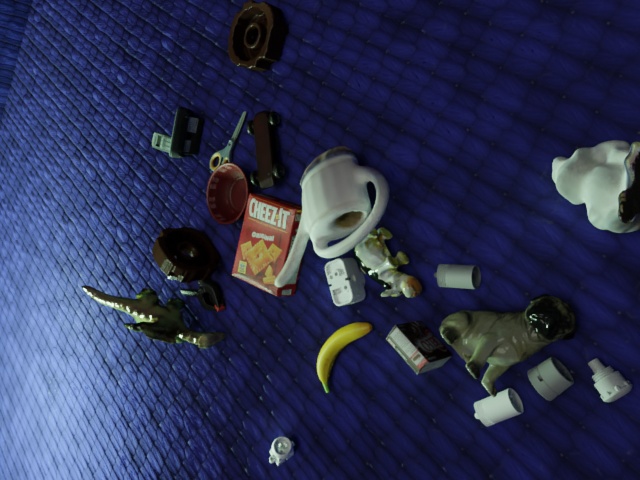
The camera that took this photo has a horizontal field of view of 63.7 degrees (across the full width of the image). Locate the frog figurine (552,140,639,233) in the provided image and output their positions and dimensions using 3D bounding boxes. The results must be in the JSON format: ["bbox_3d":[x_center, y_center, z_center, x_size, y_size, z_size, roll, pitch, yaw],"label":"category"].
[{"bbox_3d":[0.437,-0.083,0.789,0.160,0.123,0.137,-164,69,-75],"label":"frog figurine"}]

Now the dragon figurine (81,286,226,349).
[{"bbox_3d":[-0.453,0.205,1.363,0.242,0.409,0.123,174,114,-77],"label":"dragon figurine"}]

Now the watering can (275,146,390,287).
[{"bbox_3d":[0.003,-0.055,1.090,0.343,0.103,0.229,-35,50,33],"label":"watering can"}]
